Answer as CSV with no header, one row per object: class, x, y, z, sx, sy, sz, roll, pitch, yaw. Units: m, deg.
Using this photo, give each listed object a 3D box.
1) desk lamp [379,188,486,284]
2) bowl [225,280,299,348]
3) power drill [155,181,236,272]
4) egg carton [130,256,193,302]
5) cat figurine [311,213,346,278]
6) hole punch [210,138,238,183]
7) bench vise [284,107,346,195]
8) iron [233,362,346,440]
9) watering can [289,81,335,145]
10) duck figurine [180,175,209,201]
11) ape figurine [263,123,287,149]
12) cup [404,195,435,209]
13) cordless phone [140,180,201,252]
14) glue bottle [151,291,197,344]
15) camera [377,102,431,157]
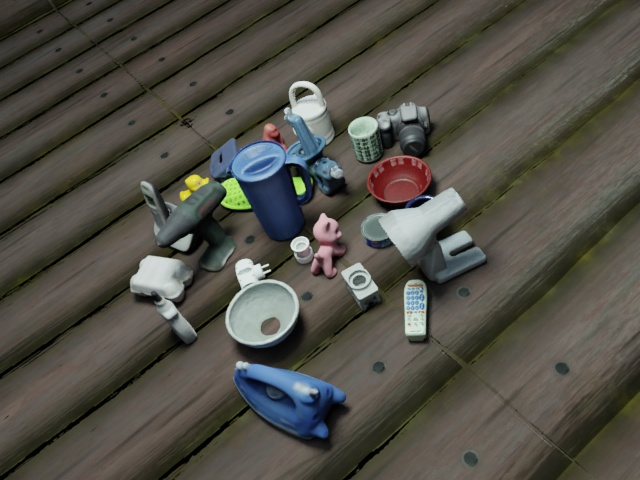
desk lamp,0.239,-0.007,1.220,0.203,0.214,0.117,-26,50,-5
bowl,-0.119,0.175,1.269,0.167,0.075,0.167,-8,51,10
power drill,-0.287,-0.020,1.387,0.075,0.209,0.230,13,57,25
egg carton,-0.390,0.096,1.415,0.150,0.069,0.107,6,54,20
cat figurine,0.012,0.005,1.340,0.067,0.118,0.128,7,55,21
hole punch,-0.265,-0.219,1.617,0.101,0.091,0.108,-16,50,3
bench vise,-0.014,-0.237,1.474,0.206,0.220,0.122,20,60,29
iron,-0.087,0.288,1.126,0.257,0.142,0.119,14,58,26
watering can,-0.027,-0.351,1.586,0.101,0.194,0.172,-13,50,6
duck figurine,-0.343,-0.141,1.581,0.104,0.086,0.077,-14,50,5
ape figurine,-0.134,-0.292,1.637,0.076,0.092,0.078,4,54,20
cup,0.238,-0.032,1.318,0.091,0.095,0.118,15,58,26
cordless phone,-0.387,-0.065,1.467,0.147,0.185,0.094,20,61,29
glue bottle,-0.333,0.164,1.275,0.037,0.173,0.078,-42,53,-17
camera,0.225,-0.292,1.527,0.143,0.101,0.136,-8,51,10
